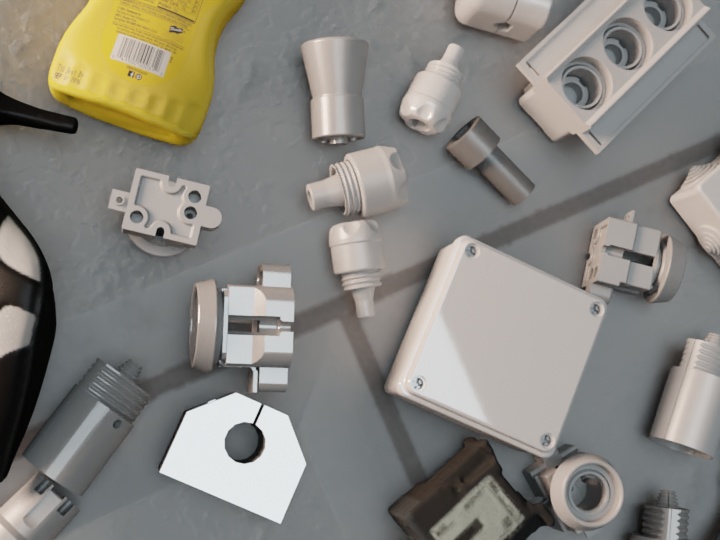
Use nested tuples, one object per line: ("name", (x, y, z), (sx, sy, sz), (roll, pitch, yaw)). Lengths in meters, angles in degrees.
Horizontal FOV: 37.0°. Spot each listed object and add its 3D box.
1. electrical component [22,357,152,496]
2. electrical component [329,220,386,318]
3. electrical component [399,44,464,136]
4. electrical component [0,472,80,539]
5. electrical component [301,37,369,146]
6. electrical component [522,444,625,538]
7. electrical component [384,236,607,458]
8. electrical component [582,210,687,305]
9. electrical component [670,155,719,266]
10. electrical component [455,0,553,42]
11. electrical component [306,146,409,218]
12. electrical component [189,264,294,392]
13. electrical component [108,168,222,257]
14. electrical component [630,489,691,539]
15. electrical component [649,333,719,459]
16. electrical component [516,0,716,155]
("electrical component", (-0.158, 0.088, 0.641), (0.043, 0.043, 0.081), (37, 77, -6))
("electrical component", (0.000, 0.000, 0.689), (0.035, 0.035, 0.061), (-7, 87, -13))
("electrical component", (0.052, -0.122, 0.714), (0.035, 0.035, 0.061), (28, 76, -8))
("electrical component", (-0.193, 0.147, 0.630), (0.040, 0.040, 0.046), (45, 71, -4))
("electrical component", (-0.015, -0.114, 0.696), (0.044, 0.044, 0.065), (-2, 89, -12))
("electrical component", (0.139, 0.141, 0.691), (0.048, 0.055, 0.066), (-28, 90, -14))
("electrical component", (0.087, 0.050, 0.690), (0.109, 0.056, 0.108), (25, 79, -8))
("electrical component", (0.185, -0.005, 0.724), (0.055, 0.048, 0.066), (14, 81, -2))
("electrical component", (0.278, -0.045, 0.745), (0.100, 0.048, 0.099), (-39, 93, -13))
("electrical component", (0.099, -0.210, 0.724), (0.059, 0.054, 0.095), (14, 81, -10))
("electrical component", (-0.003, -0.054, 0.690), (0.062, 0.043, 0.043), (-15, 87, -12))
("electrical component", (-0.074, 0.035, 0.658), (0.057, 0.058, 0.078), (3, 84, -14))
("electrical component", (-0.119, -0.034, 0.657), (0.066, 0.055, 0.048), (13, 81, -10))
("electrical component", (0.199, 0.185, 0.705), (0.043, 0.043, 0.081), (8, 82, -11))
("electrical component", (0.228, 0.081, 0.723), (0.043, 0.043, 0.081), (22, 80, -9))
("electrical component", (0.168, -0.144, 0.726), (0.121, 0.063, 0.078), (-44, 94, -13))
